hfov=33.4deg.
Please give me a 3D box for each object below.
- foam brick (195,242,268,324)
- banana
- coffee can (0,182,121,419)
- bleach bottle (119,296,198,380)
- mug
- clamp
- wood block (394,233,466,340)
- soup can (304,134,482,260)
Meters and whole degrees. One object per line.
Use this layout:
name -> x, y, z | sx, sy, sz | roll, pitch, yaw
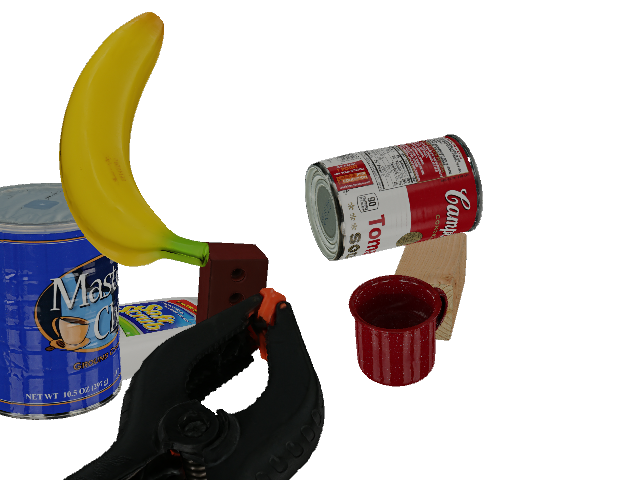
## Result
foam brick -> -0.079, 0.045, 0.944 | 0.053, 0.078, 0.051 | 0, 15, -17
banana -> -0.109, -0.054, 0.587 | 0.069, 0.198, 0.037 | -6, -38, -13
coffee can -> -0.193, 0.040, 0.750 | 0.103, 0.140, 0.103 | 2, 18, -1
bleach bottle -> -0.186, 0.102, 1.212 | 0.250, 0.068, 0.103 | -13, 32, -30
mug -> 0.086, 0.090, 1.103 | 0.117, 0.081, 0.093 | -29, 42, -31
clamp -> -0.039, 0.087, 0.395 | 0.120, 0.039, 0.171 | 24, 49, 17
wood block -> 0.167, 0.064, 1.620 | 0.091, 0.090, 0.206 | 4, 23, 12
soup can -> 0.048, -0.029, 0.714 | 0.102, 0.068, 0.069 | -12, 4, -16
